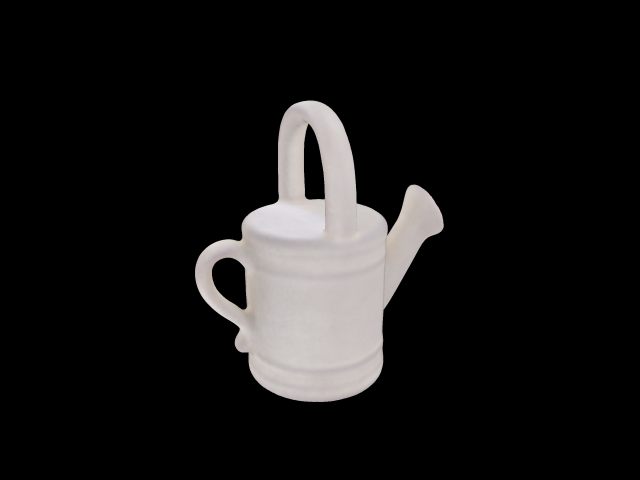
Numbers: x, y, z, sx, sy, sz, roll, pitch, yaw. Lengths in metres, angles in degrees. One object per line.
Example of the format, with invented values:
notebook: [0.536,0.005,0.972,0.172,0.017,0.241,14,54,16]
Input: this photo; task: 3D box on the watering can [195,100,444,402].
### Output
watering can: [0.003,0.001,0.402,0.173,0.194,0.100,-19,27,-41]
